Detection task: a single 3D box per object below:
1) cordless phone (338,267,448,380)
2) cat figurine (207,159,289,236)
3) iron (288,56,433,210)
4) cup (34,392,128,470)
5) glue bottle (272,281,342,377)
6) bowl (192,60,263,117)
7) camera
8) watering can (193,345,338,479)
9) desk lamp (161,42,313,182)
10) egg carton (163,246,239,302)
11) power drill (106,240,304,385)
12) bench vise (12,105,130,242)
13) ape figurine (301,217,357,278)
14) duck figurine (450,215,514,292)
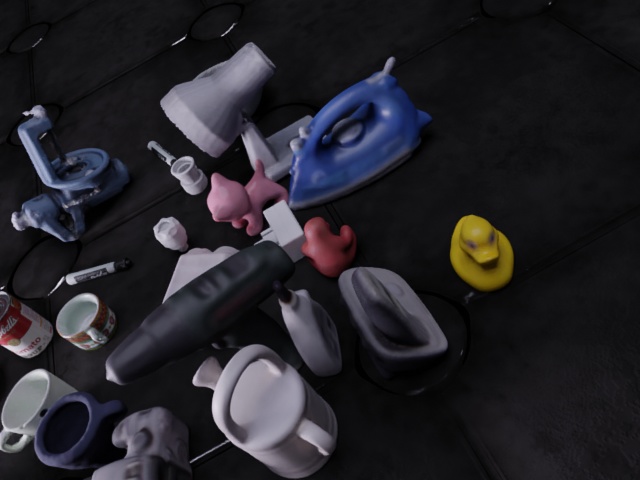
[{"bbox_3d":[0.067,0.065,0.657,0.094,0.185,0.147,-33,48,-3],"label":"cordless phone"},{"bbox_3d":[-0.121,-0.069,0.888,0.067,0.118,0.128,26,68,37],"label":"cat figurine"},{"bbox_3d":[0.037,-0.161,0.873,0.258,0.142,0.118,-35,49,-5],"label":"iron"},{"bbox_3d":[-0.284,0.247,0.731,0.117,0.095,0.091,-27,48,3],"label":"cup"},{"bbox_3d":[-0.018,0.096,0.678,0.037,0.174,0.078,-17,50,12],"label":"glue bottle"},{"bbox_3d":[-0.176,-0.263,1.090,0.167,0.075,0.167,-12,51,15],"label":"bowl"},{"bbox_3d":[-0.232,0.284,0.676,0.136,0.101,0.143,-20,49,9],"label":"camera"},{"bbox_3d":[-0.064,0.180,0.619,0.172,0.195,0.101,-3,54,22],"label":"watering can"},{"bbox_3d":[-0.117,-0.196,0.919,0.203,0.214,0.117,-31,48,-1],"label":"desk lamp"},{"bbox_3d":[-0.164,0.078,0.826,0.107,0.070,0.150,-4,53,21],"label":"egg carton"},{"bbox_3d":[-0.108,0.116,0.678,0.230,0.209,0.075,-46,50,-14],"label":"power drill"},{"bbox_3d":[-0.459,-0.111,1.000,0.121,0.220,0.207,11,60,30],"label":"bench vise"},{"bbox_3d":[0.007,0.003,0.793,0.077,0.092,0.076,-9,52,18],"label":"ape figurine"},{"bbox_3d":[0.197,0.003,0.714,0.077,0.086,0.104,-21,49,8],"label":"duck figurine"}]
